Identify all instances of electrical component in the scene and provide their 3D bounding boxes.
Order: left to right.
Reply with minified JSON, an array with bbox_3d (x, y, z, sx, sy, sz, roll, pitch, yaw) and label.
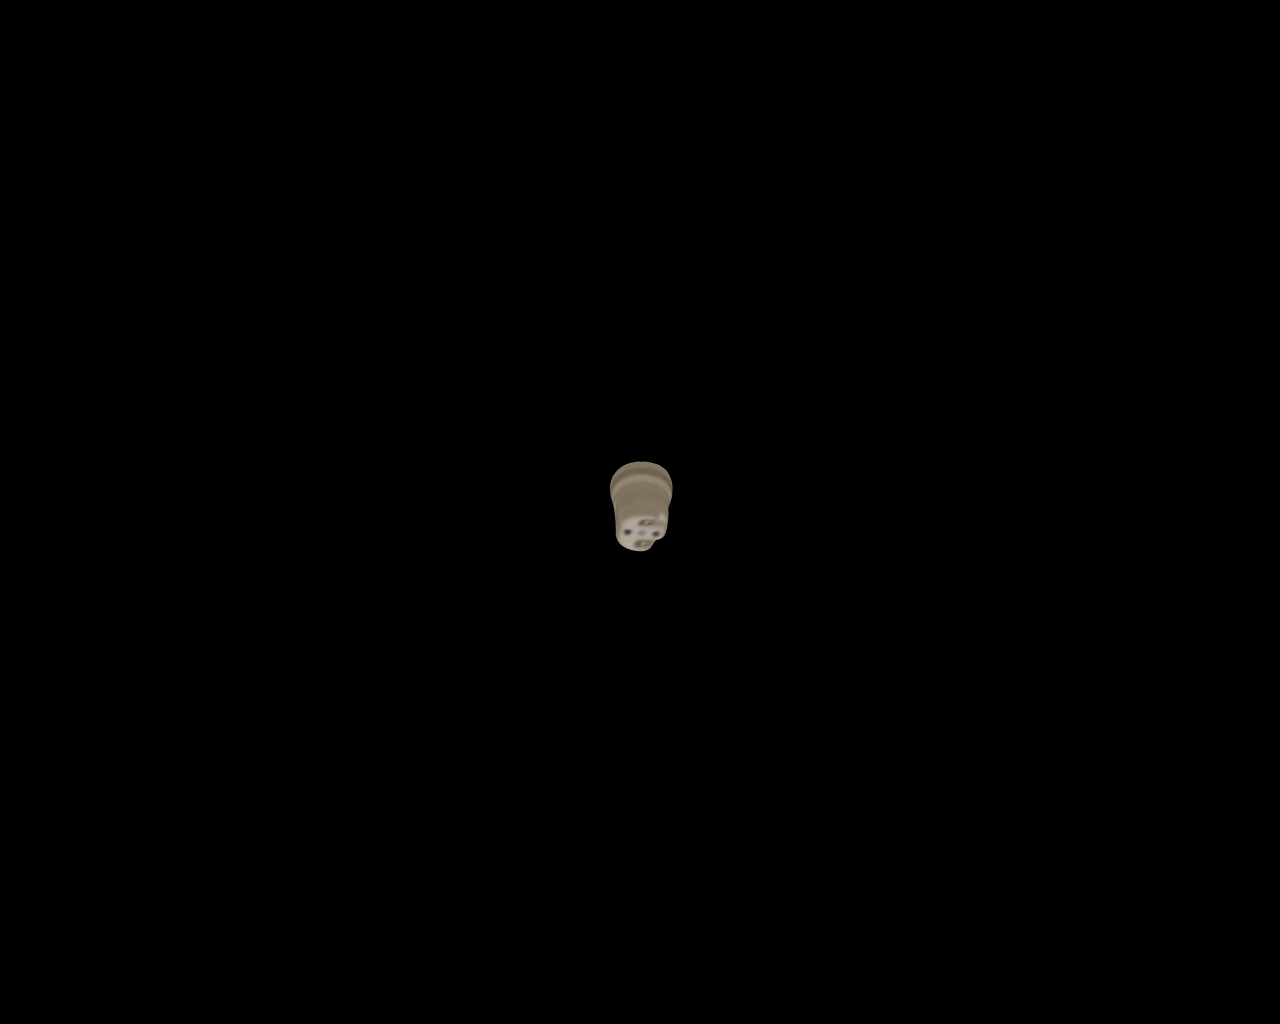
[{"bbox_3d":[0.001,-0.003,0.650,0.040,0.040,0.046,0,44,0],"label":"electrical component"}]
